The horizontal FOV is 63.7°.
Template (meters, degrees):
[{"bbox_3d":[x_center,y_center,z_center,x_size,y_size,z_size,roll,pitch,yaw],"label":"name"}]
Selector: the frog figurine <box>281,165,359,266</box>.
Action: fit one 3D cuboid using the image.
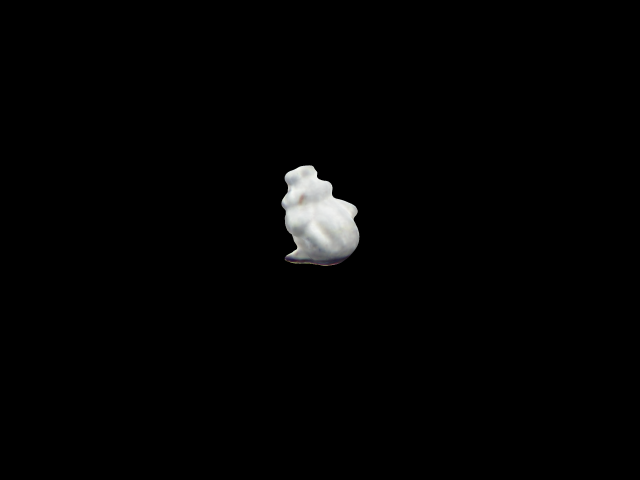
[{"bbox_3d":[0.003,-0.043,0.850,0.138,0.157,0.123,-9,17,-30],"label":"frog figurine"}]
